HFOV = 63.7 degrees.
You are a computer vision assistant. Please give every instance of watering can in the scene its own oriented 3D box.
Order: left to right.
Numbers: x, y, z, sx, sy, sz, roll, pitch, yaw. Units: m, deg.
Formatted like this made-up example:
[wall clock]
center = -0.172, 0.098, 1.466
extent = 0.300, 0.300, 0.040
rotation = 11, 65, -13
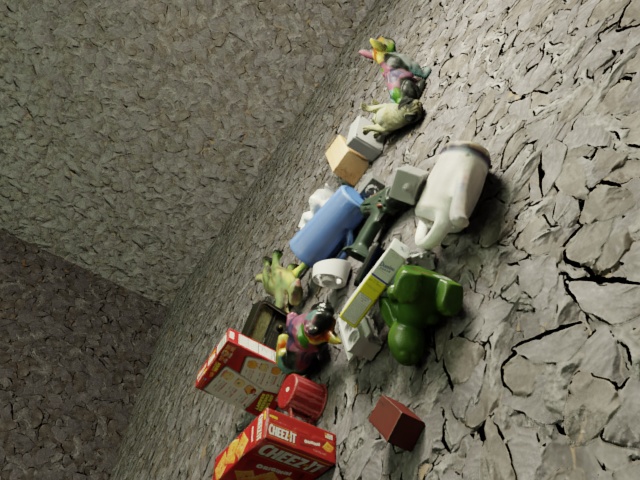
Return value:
[watering can]
center = 0.254, -0.087, 0.970
extent = 0.104, 0.226, 0.345
rotation = 25, -6, 0

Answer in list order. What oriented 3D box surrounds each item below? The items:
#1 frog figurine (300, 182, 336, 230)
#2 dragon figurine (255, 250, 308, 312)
[frog figurine]
center = 0.005, -0.080, 1.592
extent = 0.124, 0.161, 0.134
rotation = 30, -20, 44
[dragon figurine]
center = -0.146, 0.176, 1.679
extent = 0.121, 0.248, 0.404
rotation = 22, -28, -21
